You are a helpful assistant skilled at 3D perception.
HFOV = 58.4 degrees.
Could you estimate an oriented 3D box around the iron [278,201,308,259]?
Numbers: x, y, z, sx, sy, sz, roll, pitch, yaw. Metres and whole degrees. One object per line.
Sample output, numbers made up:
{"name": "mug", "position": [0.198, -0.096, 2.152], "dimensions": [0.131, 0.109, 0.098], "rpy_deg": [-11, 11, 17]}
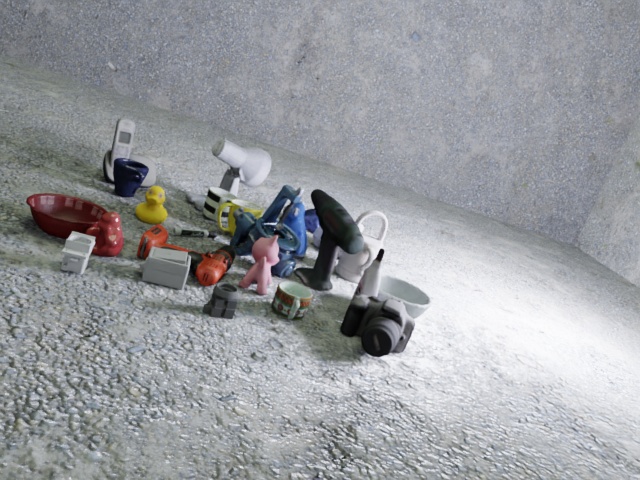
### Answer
{"name": "iron", "position": [-0.073, -0.046, 1.587], "dimensions": [0.118, 0.141, 0.258], "rpy_deg": [19, 15, -1]}

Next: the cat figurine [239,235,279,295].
{"name": "cat figurine", "position": [-0.125, 0.043, 1.262], "dimensions": [0.067, 0.118, 0.128], "rpy_deg": [18, 15, -4]}

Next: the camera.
{"name": "camera", "position": [0.115, 0.170, 1.153], "dimensions": [0.143, 0.101, 0.137], "rpy_deg": [23, 16, 12]}

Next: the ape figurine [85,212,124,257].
{"name": "ape figurine", "position": [-0.424, -0.014, 1.141], "dimensions": [0.076, 0.092, 0.077], "rpy_deg": [5, 21, -42]}

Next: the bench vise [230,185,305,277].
{"name": "bench vise", "position": [-0.127, -0.045, 1.369], "dimensions": [0.207, 0.220, 0.122], "rpy_deg": [23, 16, 12]}

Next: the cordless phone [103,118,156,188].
{"name": "cordless phone", "position": [-0.531, -0.246, 1.631], "dimensions": [0.148, 0.185, 0.093], "rpy_deg": [6, 20, -41]}

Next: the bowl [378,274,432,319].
{"name": "bowl", "position": [0.175, 0.146, 1.357], "dimensions": [0.167, 0.075, 0.167], "rpy_deg": [18, 15, -5]}

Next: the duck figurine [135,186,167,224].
{"name": "duck figurine", "position": [-0.417, -0.095, 1.441], "dimensions": [0.077, 0.086, 0.104], "rpy_deg": [17, 16, -11]}

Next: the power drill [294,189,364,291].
{"name": "power drill", "position": [0.013, 0.005, 1.391], "dimensions": [0.076, 0.208, 0.228], "rpy_deg": [8, 19, -36]}

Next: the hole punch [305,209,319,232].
{"name": "hole punch", "position": [-0.012, -0.073, 1.849], "dimensions": [0.101, 0.091, 0.108], "rpy_deg": [19, 15, -2]}

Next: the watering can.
{"name": "watering can", "position": [0.113, 0.008, 1.531], "dimensions": [0.101, 0.194, 0.172], "rpy_deg": [7, 20, -39]}

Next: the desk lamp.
{"name": "desk lamp", "position": [-0.266, -0.190, 1.708], "dimensions": [0.204, 0.213, 0.117], "rpy_deg": [4, 21, -44]}

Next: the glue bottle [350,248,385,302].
{"name": "glue bottle", "position": [0.108, 0.097, 1.259], "dimensions": [0.037, 0.173, 0.078], "rpy_deg": [15, 16, -16]}

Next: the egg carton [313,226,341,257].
{"name": "egg carton", "position": [0.054, 0.007, 1.697], "dimensions": [0.150, 0.069, 0.107], "rpy_deg": [28, 18, 29]}

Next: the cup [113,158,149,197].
{"name": "cup", "position": [-0.505, -0.157, 1.527], "dimensions": [0.092, 0.095, 0.117], "rpy_deg": [3, 23, -47]}
